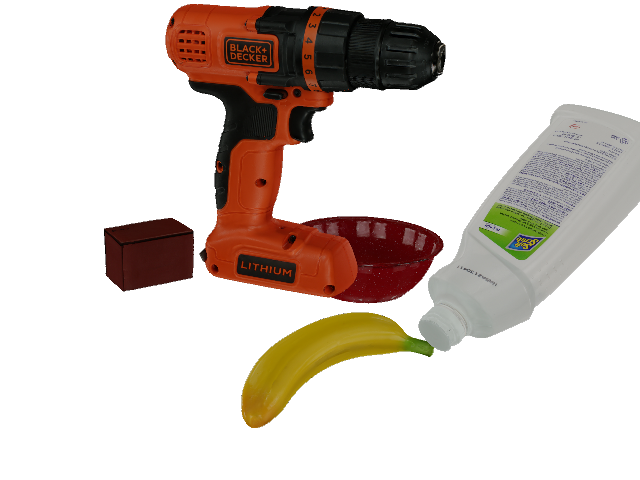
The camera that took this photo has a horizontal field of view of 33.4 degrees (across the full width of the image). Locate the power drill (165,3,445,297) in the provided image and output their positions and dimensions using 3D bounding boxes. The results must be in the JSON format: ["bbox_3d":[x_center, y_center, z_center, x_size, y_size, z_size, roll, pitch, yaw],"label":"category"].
[{"bbox_3d":[-0.011,-0.060,0.701,0.185,0.188,0.057,10,23,21],"label":"power drill"}]

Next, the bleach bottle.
[{"bbox_3d":[0.157,-0.008,0.819,0.103,0.068,0.250,22,52,40],"label":"bleach bottle"}]

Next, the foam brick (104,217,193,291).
[{"bbox_3d":[-0.173,0.013,1.076,0.078,0.051,0.053,-11,22,-28],"label":"foam brick"}]

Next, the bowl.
[{"bbox_3d":[0.044,0.023,1.092,0.162,0.055,0.162,1,17,-1],"label":"bowl"}]

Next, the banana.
[{"bbox_3d":[0.001,0.090,0.821,0.197,0.037,0.070,-18,27,-41],"label":"banana"}]
